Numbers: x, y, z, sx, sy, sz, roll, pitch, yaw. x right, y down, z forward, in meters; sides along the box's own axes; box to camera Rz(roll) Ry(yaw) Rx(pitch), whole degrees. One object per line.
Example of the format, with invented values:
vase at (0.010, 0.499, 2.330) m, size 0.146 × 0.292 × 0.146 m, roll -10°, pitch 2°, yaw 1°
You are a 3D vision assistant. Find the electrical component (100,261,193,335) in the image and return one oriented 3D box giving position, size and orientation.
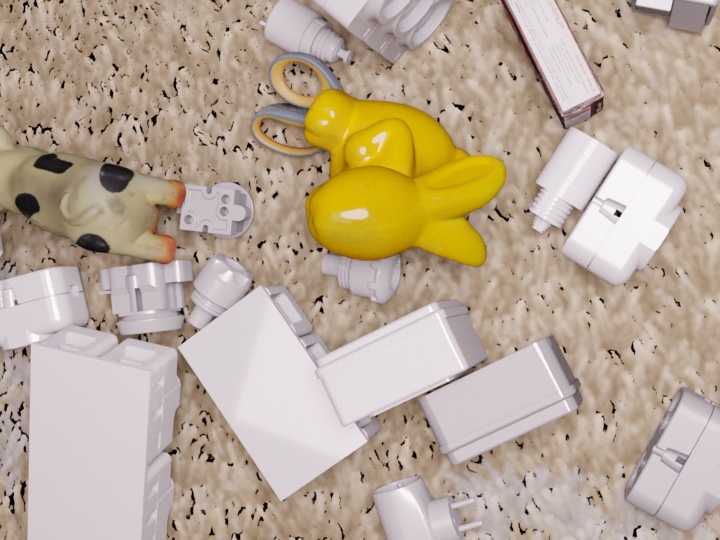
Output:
electrical component at (-0.179, 0.024, 0.911) m, size 0.078 × 0.058 × 0.057 m, roll -7°, pitch 88°, yaw 17°

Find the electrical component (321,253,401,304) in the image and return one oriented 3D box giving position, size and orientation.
electrical component at (0.000, 0.000, 0.874) m, size 0.062 × 0.048 × 0.048 m, roll 10°, pitch 94°, yaw 20°

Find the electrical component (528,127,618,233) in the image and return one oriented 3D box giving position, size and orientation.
electrical component at (0.159, -0.065, 0.832) m, size 0.043 × 0.043 × 0.081 m, roll 33°, pitch 99°, yaw 11°

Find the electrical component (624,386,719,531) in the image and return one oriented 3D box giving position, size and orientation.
electrical component at (0.249, 0.144, 0.812) m, size 0.059 × 0.054 × 0.095 m, roll 28°, pitch 98°, yaw 11°

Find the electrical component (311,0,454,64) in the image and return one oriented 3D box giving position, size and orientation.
electrical component at (0.021, -0.215, 0.806) m, size 0.062 × 0.150 × 0.089 m, roll 41°, pitch 100°, yaw 11°

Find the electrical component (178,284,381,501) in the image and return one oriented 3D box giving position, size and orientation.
electrical component at (-0.064, 0.097, 0.883) m, size 0.089 × 0.062 × 0.150 m, roll -36°, pitch 83°, yaw 12°

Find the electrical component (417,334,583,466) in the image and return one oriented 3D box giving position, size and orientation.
electrical component at (0.111, 0.100, 0.832) m, size 0.113 × 0.078 × 0.057 m, roll -27°, pitch 82°, yaw 13°

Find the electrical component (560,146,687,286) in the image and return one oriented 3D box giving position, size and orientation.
electrical component at (0.203, -0.038, 0.817) m, size 0.059 × 0.054 × 0.095 m, roll 33°, pitch 99°, yaw 11°

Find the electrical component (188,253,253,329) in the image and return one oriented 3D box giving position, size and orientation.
electrical component at (-0.122, 0.021, 0.904) m, size 0.043 × 0.043 × 0.062 m, roll 36°, pitch 100°, yaw 10°

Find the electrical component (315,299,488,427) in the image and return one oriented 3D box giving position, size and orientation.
electrical component at (0.034, 0.070, 0.833) m, size 0.109 × 0.109 × 0.056 m, roll -27°, pitch 83°, yaw 13°

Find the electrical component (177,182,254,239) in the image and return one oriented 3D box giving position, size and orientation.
electrical component at (-0.117, -0.050, 0.894) m, size 0.066 × 0.055 × 0.048 m, roll 7°, pitch 94°, yaw 13°

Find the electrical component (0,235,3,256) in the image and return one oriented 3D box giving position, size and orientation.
electrical component at (-0.389, 0.023, 0.931) m, size 0.060 × 0.105 × 0.186 m, roll 31°, pitch 102°, yaw -32°

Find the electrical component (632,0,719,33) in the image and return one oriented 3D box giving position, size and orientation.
electrical component at (0.233, -0.213, 0.782) m, size 0.062 × 0.096 × 0.061 m, roll 14°, pitch 95°, yaw 13°

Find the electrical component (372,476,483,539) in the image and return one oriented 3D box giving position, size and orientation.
electrical component at (0.059, 0.204, 0.865) m, size 0.079 × 0.044 × 0.077 m, roll -19°, pitch 87°, yaw 13°

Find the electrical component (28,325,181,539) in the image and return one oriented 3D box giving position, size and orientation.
electrical component at (-0.215, 0.148, 0.904) m, size 0.105 × 0.060 × 0.186 m, roll 11°, pitch 109°, yaw 14°

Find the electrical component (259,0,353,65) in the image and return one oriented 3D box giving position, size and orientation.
electrical component at (-0.042, -0.191, 0.879) m, size 0.078 × 0.040 × 0.040 m, roll 30°, pitch 98°, yaw 11°

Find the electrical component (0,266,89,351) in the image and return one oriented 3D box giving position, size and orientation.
electrical component at (-0.290, 0.036, 0.940) m, size 0.095 × 0.054 × 0.059 m, roll -14°, pitch 88°, yaw 14°
